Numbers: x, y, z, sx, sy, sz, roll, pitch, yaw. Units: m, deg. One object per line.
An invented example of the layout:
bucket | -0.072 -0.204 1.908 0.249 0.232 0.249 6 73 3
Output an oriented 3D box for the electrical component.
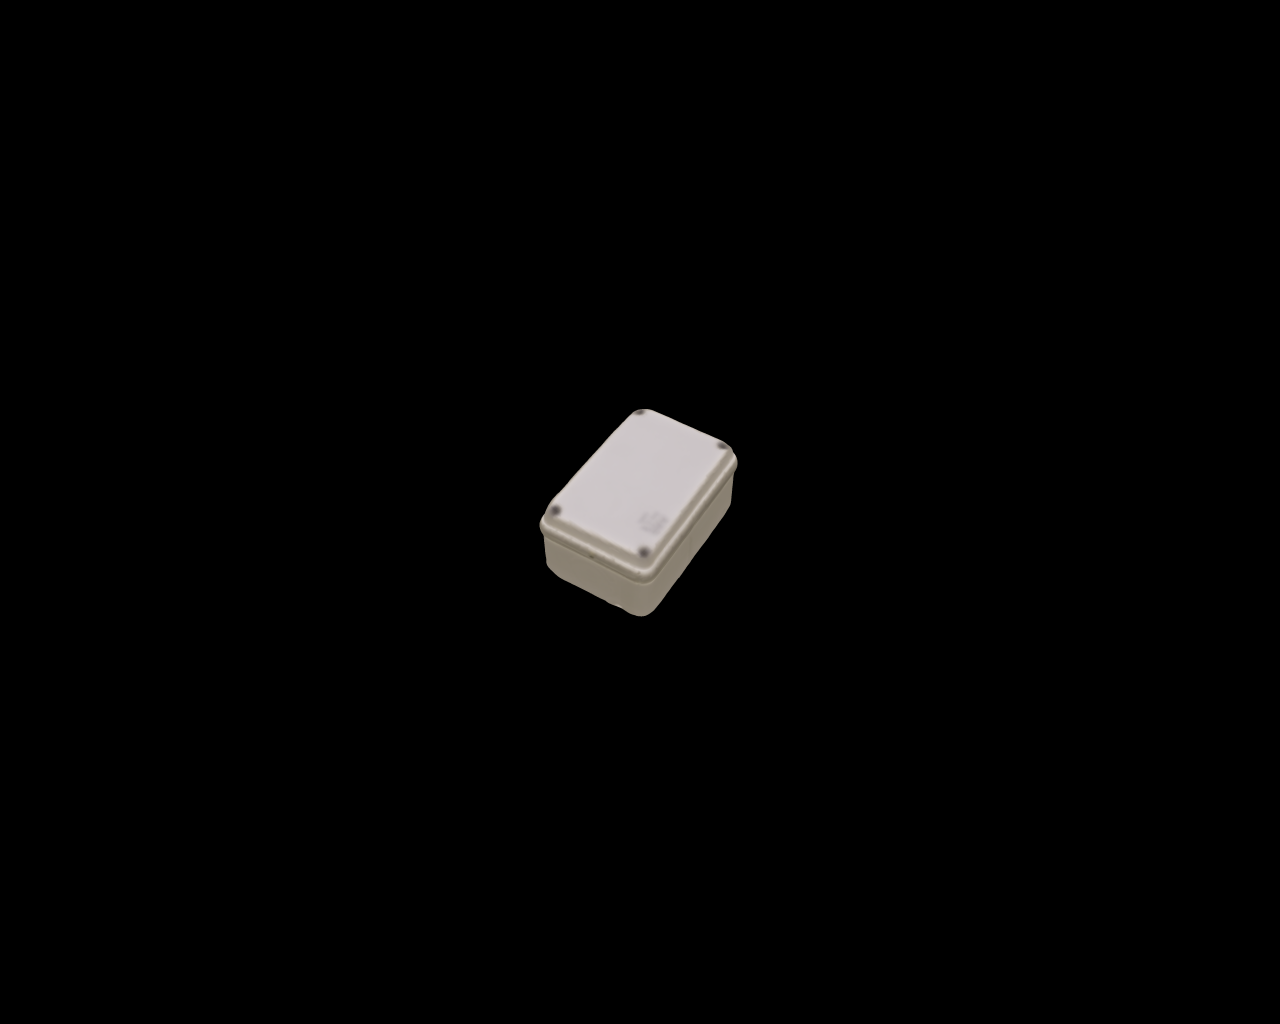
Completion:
electrical component | 0.001 -0.003 0.650 0.078 0.113 0.057 25 -36 20
